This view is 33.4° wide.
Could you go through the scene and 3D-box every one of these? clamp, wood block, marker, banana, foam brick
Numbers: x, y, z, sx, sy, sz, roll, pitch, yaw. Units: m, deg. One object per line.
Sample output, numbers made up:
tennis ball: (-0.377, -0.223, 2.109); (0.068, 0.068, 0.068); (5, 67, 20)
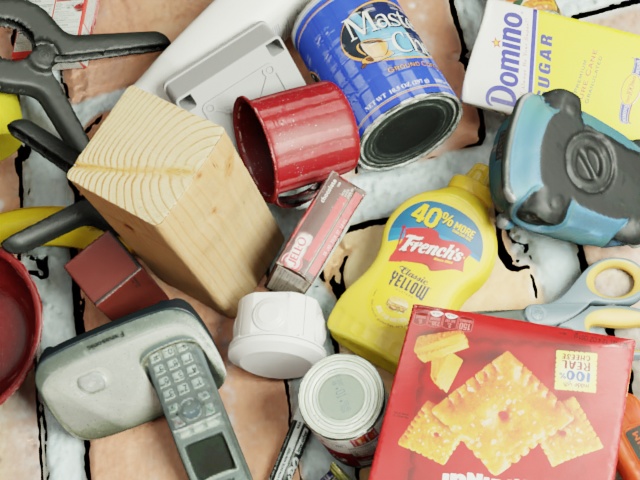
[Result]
clamp: (-0.201, -0.034, 0.946); (0.171, 0.039, 0.120); (12, 79, -15)
wood block: (-0.108, -0.023, 0.867); (0.091, 0.206, 0.090); (27, 75, 21)
marker: (-0.031, 0.191, 0.861); (0.020, 0.020, 0.121); (17, 71, 18)
banana: (-0.265, 0.003, 0.987); (0.198, 0.037, 0.069); (-15, 94, 9)
clamp: (-0.254, -0.175, 1.012); (0.210, 0.036, 0.164); (33, 68, -11)
foam brick: (-0.175, 0.038, 0.927); (0.053, 0.078, 0.051); (-41, 64, -9)

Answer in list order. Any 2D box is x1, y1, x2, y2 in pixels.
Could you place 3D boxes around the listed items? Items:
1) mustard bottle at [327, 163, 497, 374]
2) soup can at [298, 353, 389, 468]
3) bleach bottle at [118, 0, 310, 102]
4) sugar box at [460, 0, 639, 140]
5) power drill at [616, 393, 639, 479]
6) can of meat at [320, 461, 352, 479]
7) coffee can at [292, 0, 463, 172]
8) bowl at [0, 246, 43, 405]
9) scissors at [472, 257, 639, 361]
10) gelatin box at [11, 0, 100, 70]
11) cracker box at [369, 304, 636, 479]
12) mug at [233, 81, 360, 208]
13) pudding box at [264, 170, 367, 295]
mustard bottle: (0.092, 0.017, 0.888); (0.096, 0.058, 0.191); (27, 74, 19)
soup can: (0.025, 0.134, 0.828); (0.068, 0.102, 0.068); (-4, 67, 10)
bleach bottle: (-0.101, -0.173, 0.988); (0.250, 0.102, 0.068); (-42, 82, -7)
sugar box: (0.215, -0.139, 0.908); (0.176, 0.048, 0.093); (16, 97, 9)
power drill: (0.175, 0.208, 0.788); (0.187, 0.057, 0.184); (-23, 64, 2)
can of meat: (0.016, 0.236, 0.812); (0.084, 0.057, 0.102); (-44, 66, -6)
coffee can: (0.049, -0.146, 0.944); (0.103, 0.102, 0.140); (-27, 65, 0)
bowl: (-0.310, 0.082, 0.941); (0.162, 0.055, 0.162); (-2, 76, 10)
scissors: (0.182, 0.046, 0.856); (0.202, 0.016, 0.096); (12, 61, 2)
gelatin box: (-0.267, -0.216, 1.083); (0.073, 0.030, 0.089); (-1, 67, 13)
cracker box: (0.122, 0.162, 0.749); (0.164, 0.072, 0.213); (10, 67, 17)
mug: (-0.018, -0.077, 0.904); (0.081, 0.117, 0.093); (-18, 41, -18)
pudding box: (-0.006, 0.001, 0.885); (0.039, 0.113, 0.090); (32, 75, 2)
